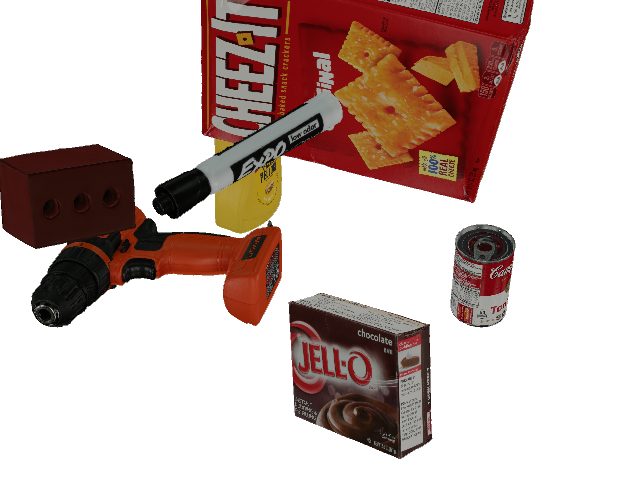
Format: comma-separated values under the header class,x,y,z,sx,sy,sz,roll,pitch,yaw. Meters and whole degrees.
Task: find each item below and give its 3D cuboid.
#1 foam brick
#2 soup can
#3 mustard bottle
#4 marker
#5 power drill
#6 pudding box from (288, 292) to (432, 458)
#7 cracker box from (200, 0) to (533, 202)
class,x,y,z,sx,sy,sz,roll,pitch,yaw
foam brick,-0.175,-0.032,0.736,0.078,0.053,0.051,-14,25,-35
soup can,0.186,0.042,1.236,0.068,0.102,0.068,0,38,0
mustard bottle,-0.075,-0.109,1.121,0.058,0.192,0.096,20,39,22
marker,-0.037,-0.045,0.552,0.120,0.020,0.020,-33,19,-31
power drill,-0.136,0.026,0.923,0.188,0.057,0.184,7,29,10
pudding box,0.027,0.092,0.754,0.039,0.090,0.114,-17,20,-42
cracker box,0.025,-0.122,0.748,0.214,0.072,0.164,14,-37,5
